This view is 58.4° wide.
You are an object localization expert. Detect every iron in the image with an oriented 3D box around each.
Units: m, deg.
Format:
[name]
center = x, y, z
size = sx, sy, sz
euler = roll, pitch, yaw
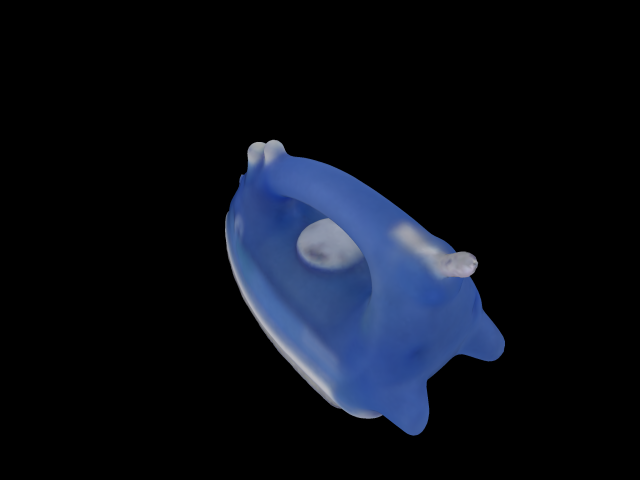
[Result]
[iron]
center = 0.004, 0.001, 0.400
size = 0.119, 0.141, 0.257
euler = -33, 54, -29
